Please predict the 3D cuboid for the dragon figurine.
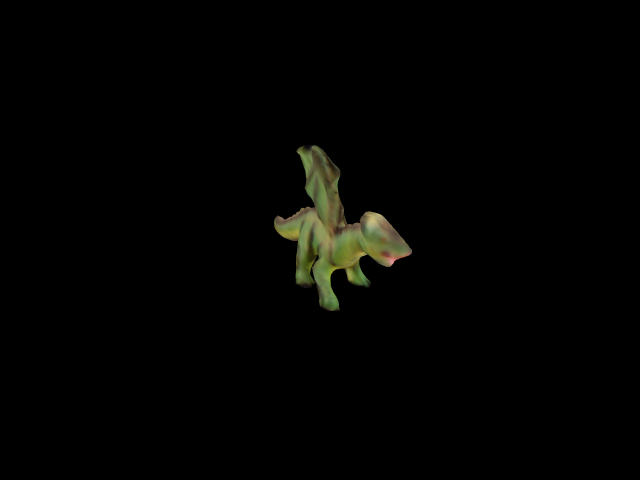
[{"bbox_3d":[0.003,-0.043,0.850,0.123,0.238,0.416,-16,32,-27],"label":"dragon figurine"}]
